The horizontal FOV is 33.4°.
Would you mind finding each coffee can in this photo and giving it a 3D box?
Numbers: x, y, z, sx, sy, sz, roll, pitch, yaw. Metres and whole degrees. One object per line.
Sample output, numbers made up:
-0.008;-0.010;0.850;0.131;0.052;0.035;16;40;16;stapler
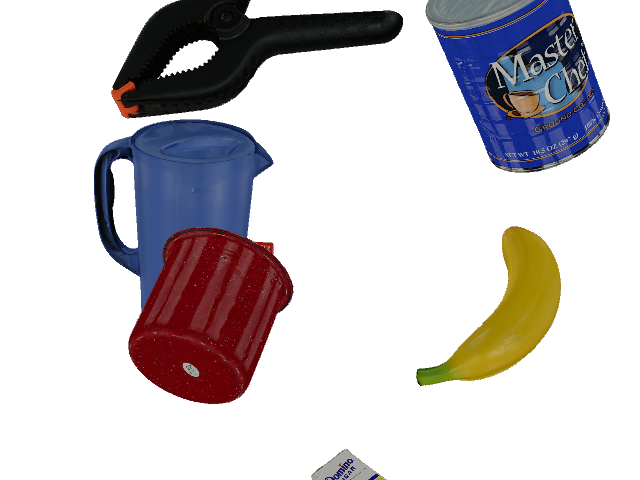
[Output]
0.155;-0.139;0.831;0.103;0.140;0.103;-21;32;14;coffee can

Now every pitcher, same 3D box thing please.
-0.151;-0.003;1.167;0.149;0.243;0.144;25;31;36;pitcher

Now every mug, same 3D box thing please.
-0.081;0.056;0.702;0.093;0.081;0.117;40;-41;-23;mug

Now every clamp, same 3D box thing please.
-0.056;-0.151;0.782;0.165;0.210;0.036;43;-13;24;clamp

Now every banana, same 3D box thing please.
0.134;0.041;0.752;0.070;0.037;0.197;12;34;24;banana

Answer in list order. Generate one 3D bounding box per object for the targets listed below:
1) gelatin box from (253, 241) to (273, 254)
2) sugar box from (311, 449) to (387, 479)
-0.088;0.033;0.966;0.089;0.073;0.030;5;-43;-5;gelatin box
0.068;0.243;0.821;0.048;0.093;0.176;-34;38;-28;sugar box
